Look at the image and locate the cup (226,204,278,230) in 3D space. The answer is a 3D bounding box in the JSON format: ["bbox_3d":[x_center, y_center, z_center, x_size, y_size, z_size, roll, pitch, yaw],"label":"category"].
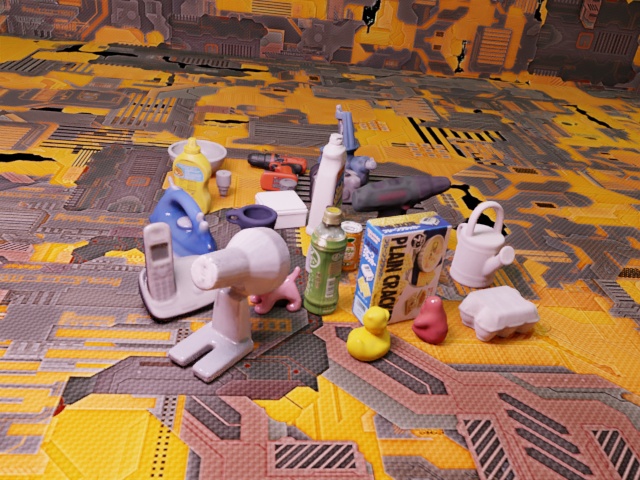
[{"bbox_3d":[-0.159,-0.024,1.320,0.118,0.095,0.091,4,29,-6],"label":"cup"}]

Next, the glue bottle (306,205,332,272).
[{"bbox_3d":[0.011,0.004,1.228,0.037,0.173,0.077,-22,40,-41],"label":"glue bottle"}]

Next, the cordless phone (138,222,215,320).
[{"bbox_3d":[-0.266,0.047,1.075,0.148,0.185,0.093,-18,38,-37],"label":"cordless phone"}]

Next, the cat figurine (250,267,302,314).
[{"bbox_3d":[-0.096,0.081,1.123,0.128,0.118,0.067,-5,31,-21],"label":"cat figurine"}]

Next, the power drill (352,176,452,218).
[{"bbox_3d":[0.181,-0.055,1.337,0.230,0.208,0.075,-1,30,-14],"label":"power drill"}]

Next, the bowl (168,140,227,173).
[{"bbox_3d":[-0.354,-0.229,1.659,0.167,0.075,0.167,6,29,-3],"label":"bowl"}]

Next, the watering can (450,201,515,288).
[{"bbox_3d":[0.368,0.006,1.287,0.101,0.194,0.172,-21,40,-40],"label":"watering can"}]

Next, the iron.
[{"bbox_3d":[-0.284,-0.033,1.257,0.119,0.141,0.257,-15,36,-34],"label":"iron"}]

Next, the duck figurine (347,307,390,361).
[{"bbox_3d":[0.094,0.165,1.052,0.077,0.086,0.105,25,34,29],"label":"duck figurine"}]

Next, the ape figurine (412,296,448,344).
[{"bbox_3d":[0.216,0.147,1.105,0.078,0.092,0.076,-7,32,-24],"label":"ape figurine"}]

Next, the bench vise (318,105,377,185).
[{"bbox_3d":[0.092,-0.281,1.708,0.206,0.220,0.122,20,31,21],"label":"bench vise"}]

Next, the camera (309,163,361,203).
[{"bbox_3d":[0.031,-0.175,1.627,0.143,0.101,0.136,-3,31,-17],"label":"camera"}]

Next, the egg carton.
[{"bbox_3d":[0.362,0.148,1.161,0.151,0.069,0.107,-7,32,-25],"label":"egg carton"}]

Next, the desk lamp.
[{"bbox_3d":[-0.152,0.097,0.983,0.117,0.213,0.204,22,32,25],"label":"desk lamp"}]
